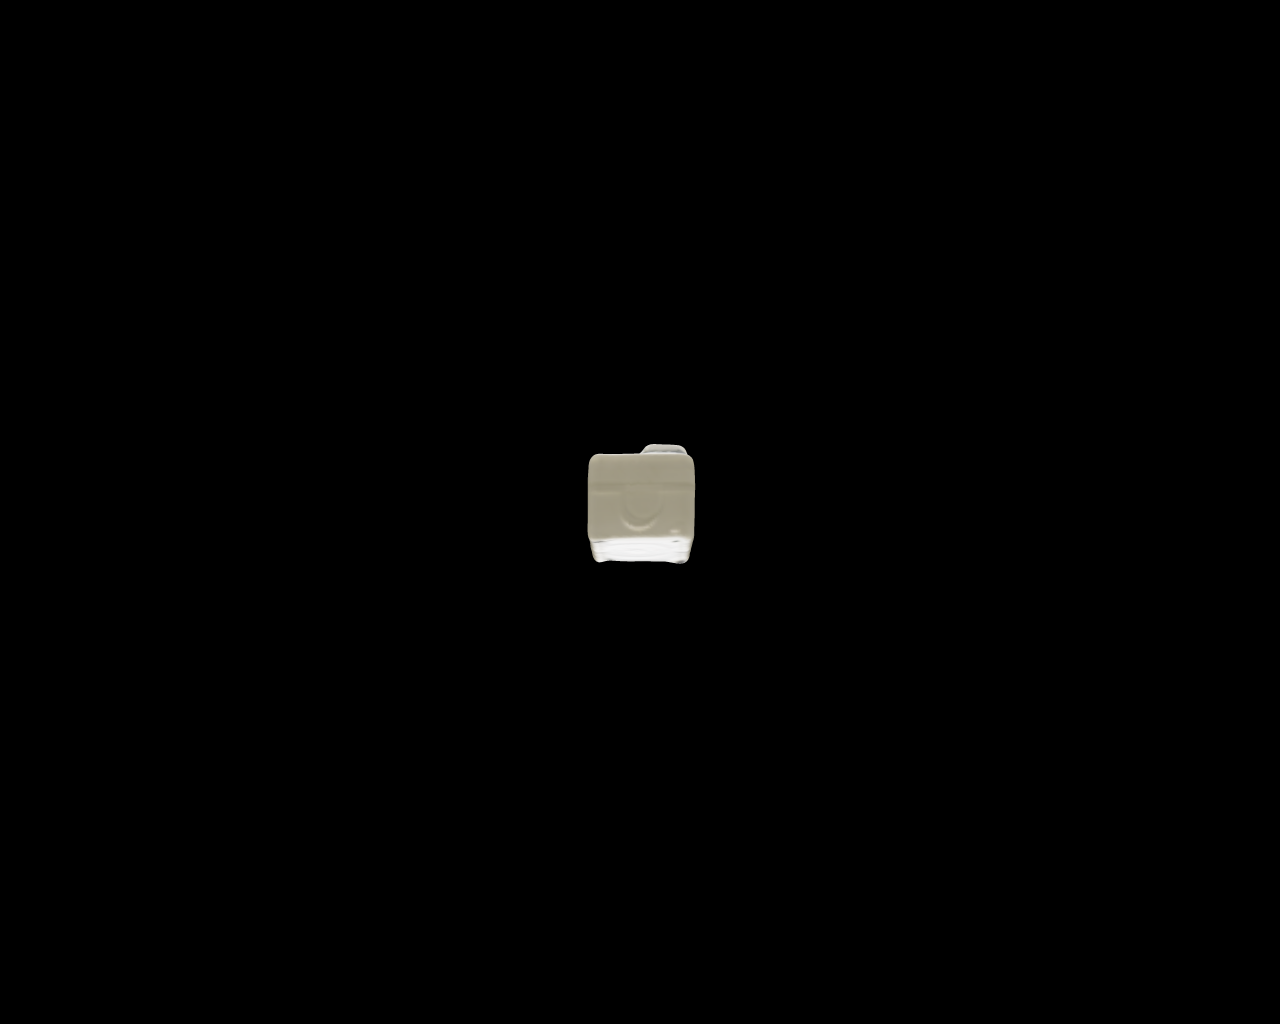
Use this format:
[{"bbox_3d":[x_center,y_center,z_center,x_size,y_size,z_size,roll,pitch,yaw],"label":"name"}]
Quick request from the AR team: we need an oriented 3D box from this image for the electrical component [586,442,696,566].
[{"bbox_3d":[0.001,-0.003,0.650,0.062,0.061,0.096,0,-13,0],"label":"electrical component"}]
